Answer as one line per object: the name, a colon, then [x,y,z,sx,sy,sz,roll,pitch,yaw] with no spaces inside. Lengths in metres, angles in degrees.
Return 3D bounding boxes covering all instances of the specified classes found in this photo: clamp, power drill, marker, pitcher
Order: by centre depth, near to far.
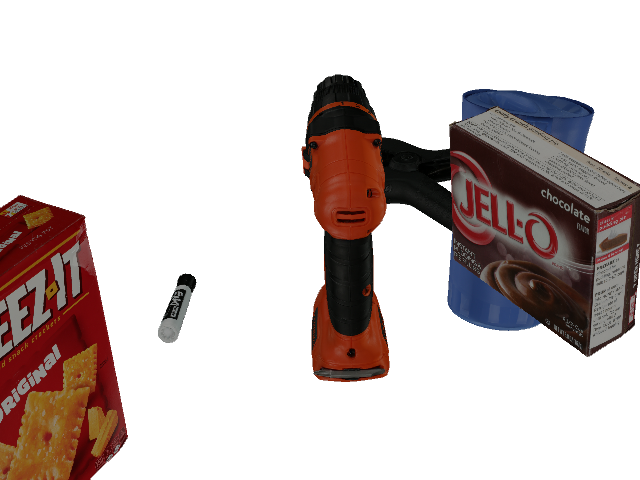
power drill: [0.017,-0.008,0.768,0.057,0.188,0.184,-3,33,2]
clamp: [0.085,-0.061,0.944,0.210,0.036,0.164,14,35,28]
marker: [-0.136,0.062,1.022,0.020,0.020,0.121,0,22,2]
pitcher: [0.200,-0.030,1.112,0.148,0.243,0.145,-11,25,-40]

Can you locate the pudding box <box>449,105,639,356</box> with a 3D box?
pudding box: [0.114,-0.008,0.556,0.039,0.090,0.114,-26,39,-24]

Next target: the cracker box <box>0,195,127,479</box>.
cracker box: [-0.219,0.103,0.743,0.072,0.214,0.164,15,37,25]
